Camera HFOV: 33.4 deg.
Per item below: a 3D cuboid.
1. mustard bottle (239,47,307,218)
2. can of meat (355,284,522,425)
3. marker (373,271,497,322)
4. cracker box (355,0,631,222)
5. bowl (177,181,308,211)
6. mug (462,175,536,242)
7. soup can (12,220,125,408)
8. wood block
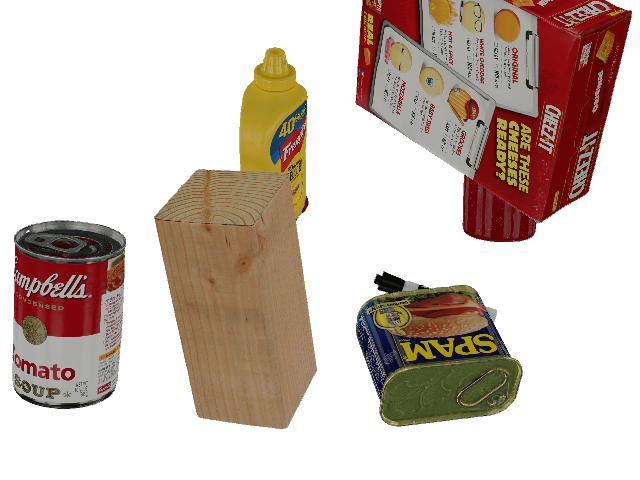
[{"bbox_3d":[-0.047,-0.105,1.076,0.058,0.192,0.096,19,40,21],"label":"mustard bottle"},{"bbox_3d":[0.082,0.080,0.771,0.102,0.057,0.084,-5,39,-12],"label":"can of meat"},{"bbox_3d":[0.110,0.056,1.029,0.121,0.020,0.020,19,1,3],"label":"marker"},{"bbox_3d":[0.125,-0.140,0.836,0.072,0.164,0.214,-29,49,-31],"label":"cracker box"},{"bbox_3d":[-0.097,-0.031,1.319,0.162,0.055,0.162,5,25,-2],"label":"bowl"},{"bbox_3d":[0.211,-0.048,1.195,0.117,0.081,0.093,-9,19,-30],"label":"mug"},{"bbox_3d":[-0.160,0.046,0.675,0.068,0.102,0.068,6,19,-2],"label":"soup can"},{"bbox_3d":[-0.069,0.052,0.926,0.090,0.206,0.090,4,32,20],"label":"wood block"}]
